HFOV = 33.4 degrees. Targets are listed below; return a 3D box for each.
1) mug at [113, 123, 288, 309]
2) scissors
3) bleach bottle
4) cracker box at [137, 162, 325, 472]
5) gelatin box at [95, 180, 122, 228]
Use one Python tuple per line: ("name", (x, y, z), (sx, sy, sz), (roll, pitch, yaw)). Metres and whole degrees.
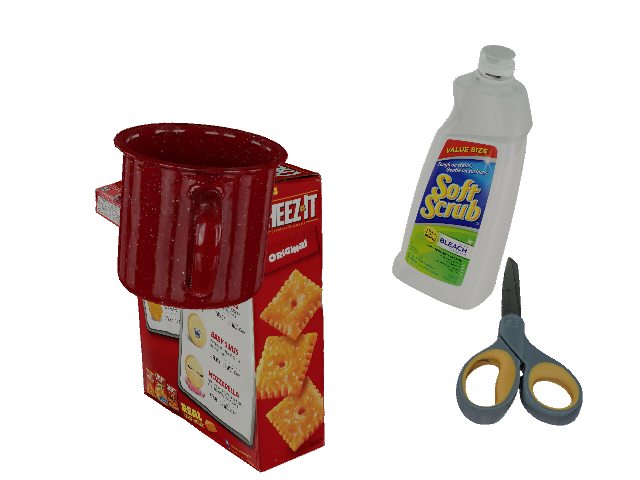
("mug", (-0.065, -0.009, 0.573), (0.093, 0.081, 0.117), (2, 20, -15))
("scissors", (0.160, 0.075, 0.800), (0.096, 0.016, 0.201), (16, 35, 19))
("bleach bottle", (0.133, -0.061, 0.980), (0.103, 0.251, 0.068), (27, 40, 27))
("cracker box", (-0.070, 0.040, 0.802), (0.071, 0.214, 0.164), (-15, 23, -37))
("gelatin box", (-0.165, -0.033, 1.045), (0.089, 0.030, 0.073), (30, 36, 31))
